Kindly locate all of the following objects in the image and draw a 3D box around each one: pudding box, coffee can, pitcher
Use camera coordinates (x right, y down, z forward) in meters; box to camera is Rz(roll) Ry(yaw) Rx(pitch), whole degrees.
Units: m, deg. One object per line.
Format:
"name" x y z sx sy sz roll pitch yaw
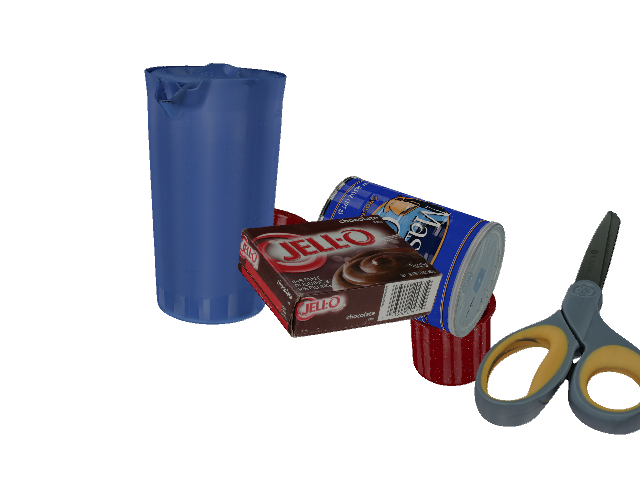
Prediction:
"pudding box" 0.012 0.021 0.731 0.113 0.039 0.090 -5 32 -29
"coffee can" 0.076 0.013 0.931 0.140 0.103 0.102 20 8 24
"pitcher" -0.098 -0.050 1.040 0.149 0.243 0.145 -2 15 -17

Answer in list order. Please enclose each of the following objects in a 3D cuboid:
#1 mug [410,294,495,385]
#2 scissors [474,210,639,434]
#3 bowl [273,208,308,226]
"mug" 0.141 0.090 1.118 0.093 0.081 0.117 12 37 25
"scissors" 0.155 0.041 0.567 0.096 0.016 0.201 18 39 34
"bowl" -0.087 0.012 1.321 0.162 0.055 0.162 3 25 -2
